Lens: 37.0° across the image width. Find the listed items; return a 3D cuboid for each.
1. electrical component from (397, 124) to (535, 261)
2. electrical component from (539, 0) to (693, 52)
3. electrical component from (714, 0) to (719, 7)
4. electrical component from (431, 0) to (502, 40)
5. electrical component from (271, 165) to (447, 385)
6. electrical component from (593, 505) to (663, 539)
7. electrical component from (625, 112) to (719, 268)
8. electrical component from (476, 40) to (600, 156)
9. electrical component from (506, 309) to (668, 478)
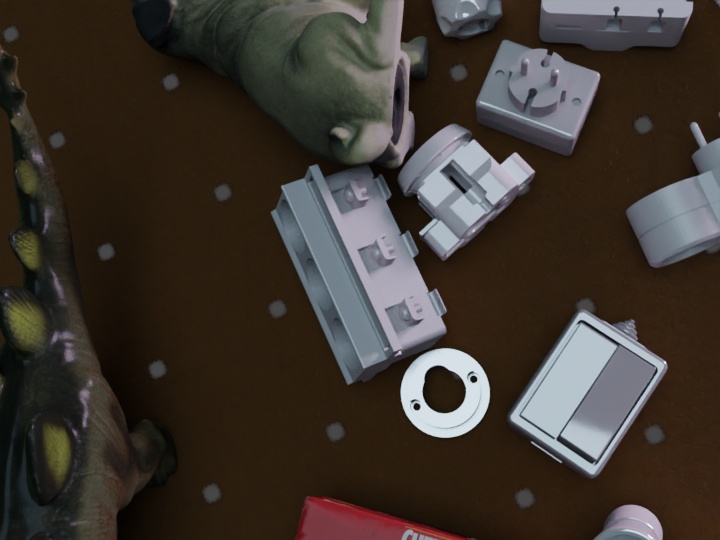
[{"bbox_3d":[0.061,-0.053,0.673,0.078,0.058,0.057,-43,80,-1],"label":"electrical component"},{"bbox_3d":[0.161,-0.173,0.682,0.089,0.055,0.050,4,80,8],"label":"electrical component"},{"bbox_3d":[0.272,-0.182,0.675,0.077,0.047,0.065,-31,78,0],"label":"electrical component"},{"bbox_3d":[0.066,-0.186,0.703,0.043,0.043,0.062,-15,77,4],"label":"electrical component"},{"bbox_3d":[0.000,0.000,0.666,0.063,0.078,0.121,-20,77,-19],"label":"electrical component"},{"bbox_3d":[0.155,0.160,0.617,0.044,0.065,0.044,1,95,18],"label":"electrical component"},{"bbox_3d":[0.227,-0.061,0.655,0.138,0.052,0.073,-22,78,3],"label":"electrical component"},{"bbox_3d":[0.110,-0.112,0.667,0.066,0.076,0.047,22,83,11],"label":"electrical component"},{"bbox_3d":[0.137,0.068,0.639,0.062,0.061,0.096,34,85,12],"label":"electrical component"}]
